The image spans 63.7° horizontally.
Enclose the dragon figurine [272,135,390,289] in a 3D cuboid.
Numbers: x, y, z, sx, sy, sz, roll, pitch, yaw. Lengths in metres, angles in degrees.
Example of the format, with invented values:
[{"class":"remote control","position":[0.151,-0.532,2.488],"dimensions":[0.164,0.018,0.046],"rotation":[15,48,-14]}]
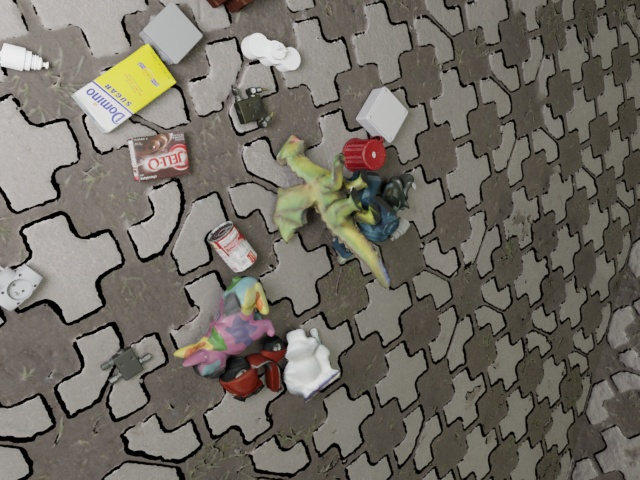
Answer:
[{"class":"dragon figurine","position":[0.004,-0.061,1.216],"dimensions":[0.241,0.411,0.122],"rotation":[-16,-4,25]}]

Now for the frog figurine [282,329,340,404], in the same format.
[{"class":"frog figurine","position":[-0.041,0.307,1.293],"dimensions":[0.137,0.161,0.122],"rotation":[-37,-12,0]}]
